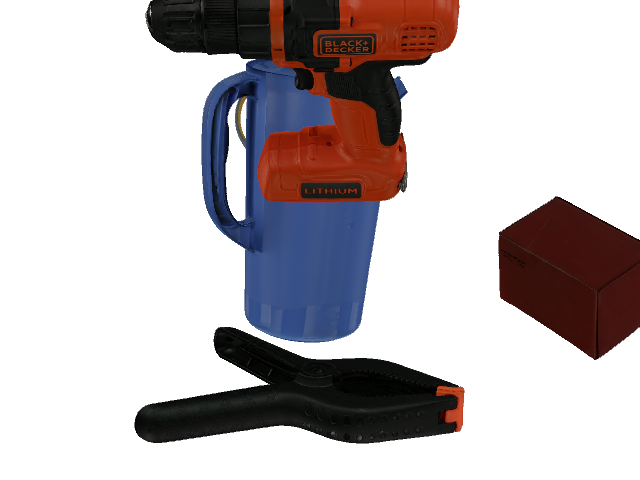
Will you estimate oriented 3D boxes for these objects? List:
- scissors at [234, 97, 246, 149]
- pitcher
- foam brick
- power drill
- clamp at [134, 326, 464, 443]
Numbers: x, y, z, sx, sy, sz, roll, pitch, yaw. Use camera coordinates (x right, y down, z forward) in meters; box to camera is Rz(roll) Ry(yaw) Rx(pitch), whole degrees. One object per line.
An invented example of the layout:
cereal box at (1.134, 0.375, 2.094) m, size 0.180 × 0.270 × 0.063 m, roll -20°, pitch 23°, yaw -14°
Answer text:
scissors at (-0.042, -0.068, 1.139) m, size 0.096 × 0.202 × 0.016 m, roll -9°, pitch -8°, yaw -10°
pitcher at (-0.017, -0.038, 0.942) m, size 0.149 × 0.243 × 0.144 m, roll 9°, pitch 17°, yaw 14°
foam brick at (0.148, 0.020, 0.617) m, size 0.051 × 0.053 × 0.078 m, roll -29°, pitch 42°, yaw -24°
power drill at (-0.009, -0.096, 0.687) m, size 0.184 × 0.057 × 0.188 m, roll 0°, pitch -31°, yaw 2°
clamp at (-0.006, 0.101, 0.742) m, size 0.210 × 0.036 × 0.164 m, roll 2°, pitch 18°, yaw 7°
